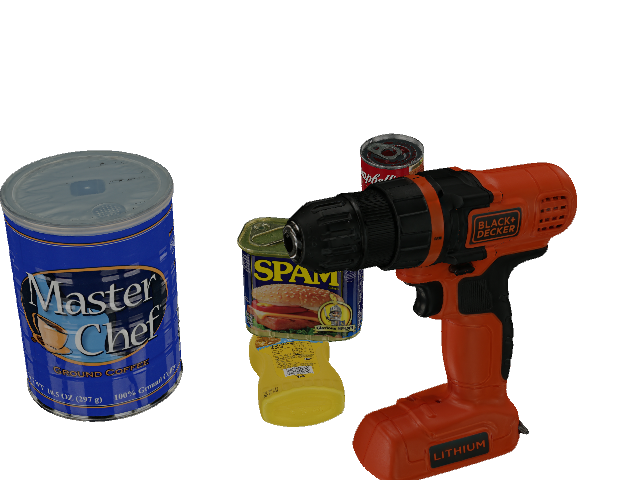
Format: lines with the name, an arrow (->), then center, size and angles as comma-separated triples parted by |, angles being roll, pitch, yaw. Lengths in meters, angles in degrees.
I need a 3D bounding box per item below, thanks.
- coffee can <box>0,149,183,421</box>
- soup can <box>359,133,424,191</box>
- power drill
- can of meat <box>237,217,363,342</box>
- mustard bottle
coffee can -> -0.141, 0.027, 0.674 | 0.103, 0.140, 0.103 | 1, 29, -1
soup can -> 0.078, -0.055, 1.151 | 0.068, 0.102, 0.068 | -2, 36, 2
power drill -> 0.062, 0.049, 0.628 | 0.184, 0.188, 0.057 | -9, 27, -24
can of meat -> -0.014, 0.033, 0.867 | 0.102, 0.084, 0.057 | 4, 29, 8
mustard bottle -> -0.035, 0.139, 1.259 | 0.096, 0.058, 0.192 | -7, 30, -8
